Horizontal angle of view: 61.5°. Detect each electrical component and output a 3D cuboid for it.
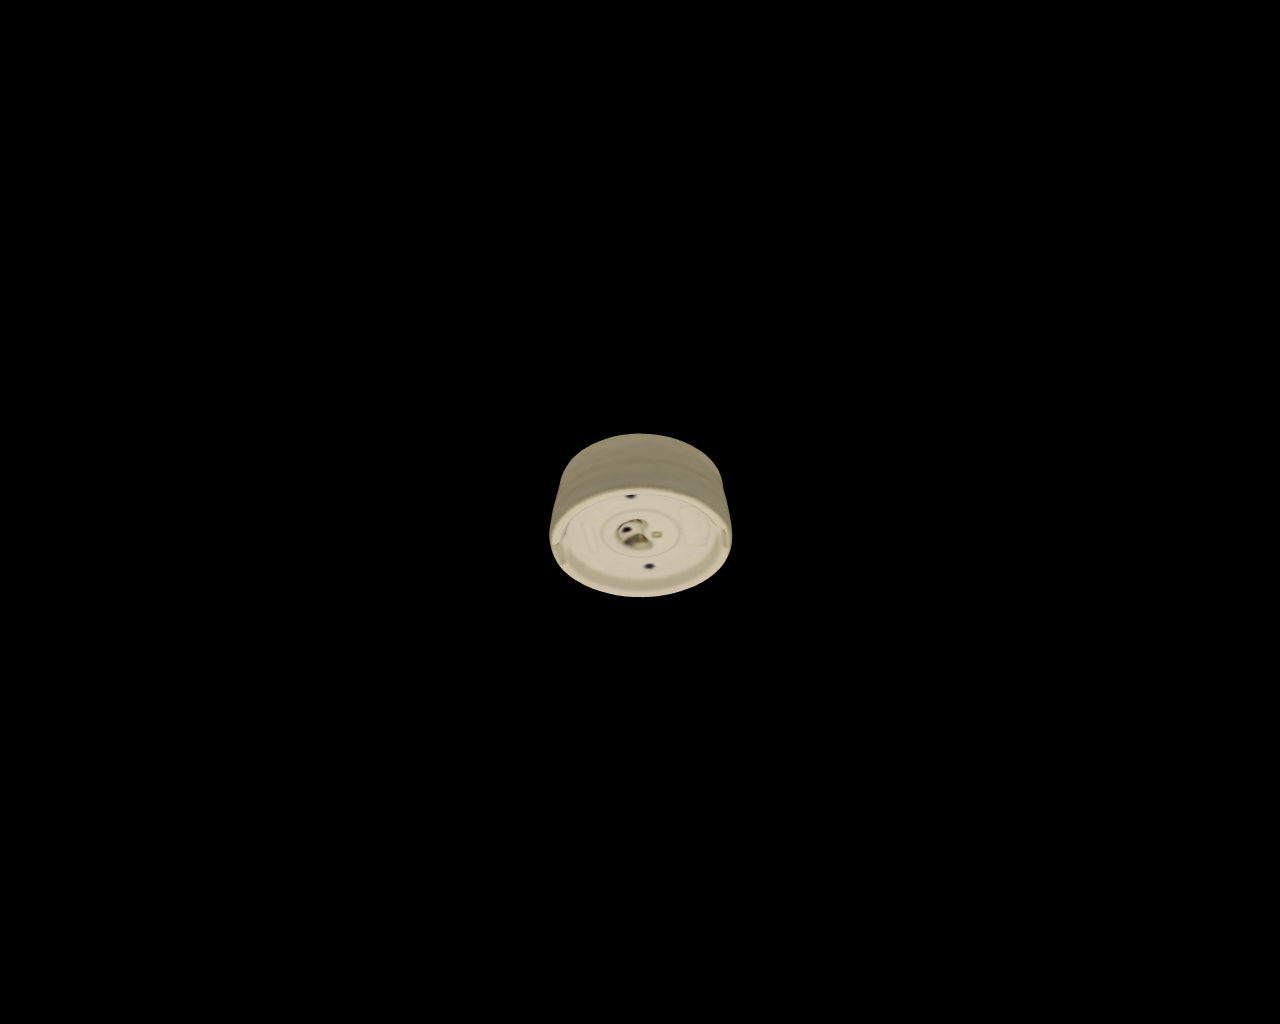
[{"bbox_3d":[0.001,-0.003,0.650,0.108,0.060,0.108,0,-39,0],"label":"electrical component"}]
